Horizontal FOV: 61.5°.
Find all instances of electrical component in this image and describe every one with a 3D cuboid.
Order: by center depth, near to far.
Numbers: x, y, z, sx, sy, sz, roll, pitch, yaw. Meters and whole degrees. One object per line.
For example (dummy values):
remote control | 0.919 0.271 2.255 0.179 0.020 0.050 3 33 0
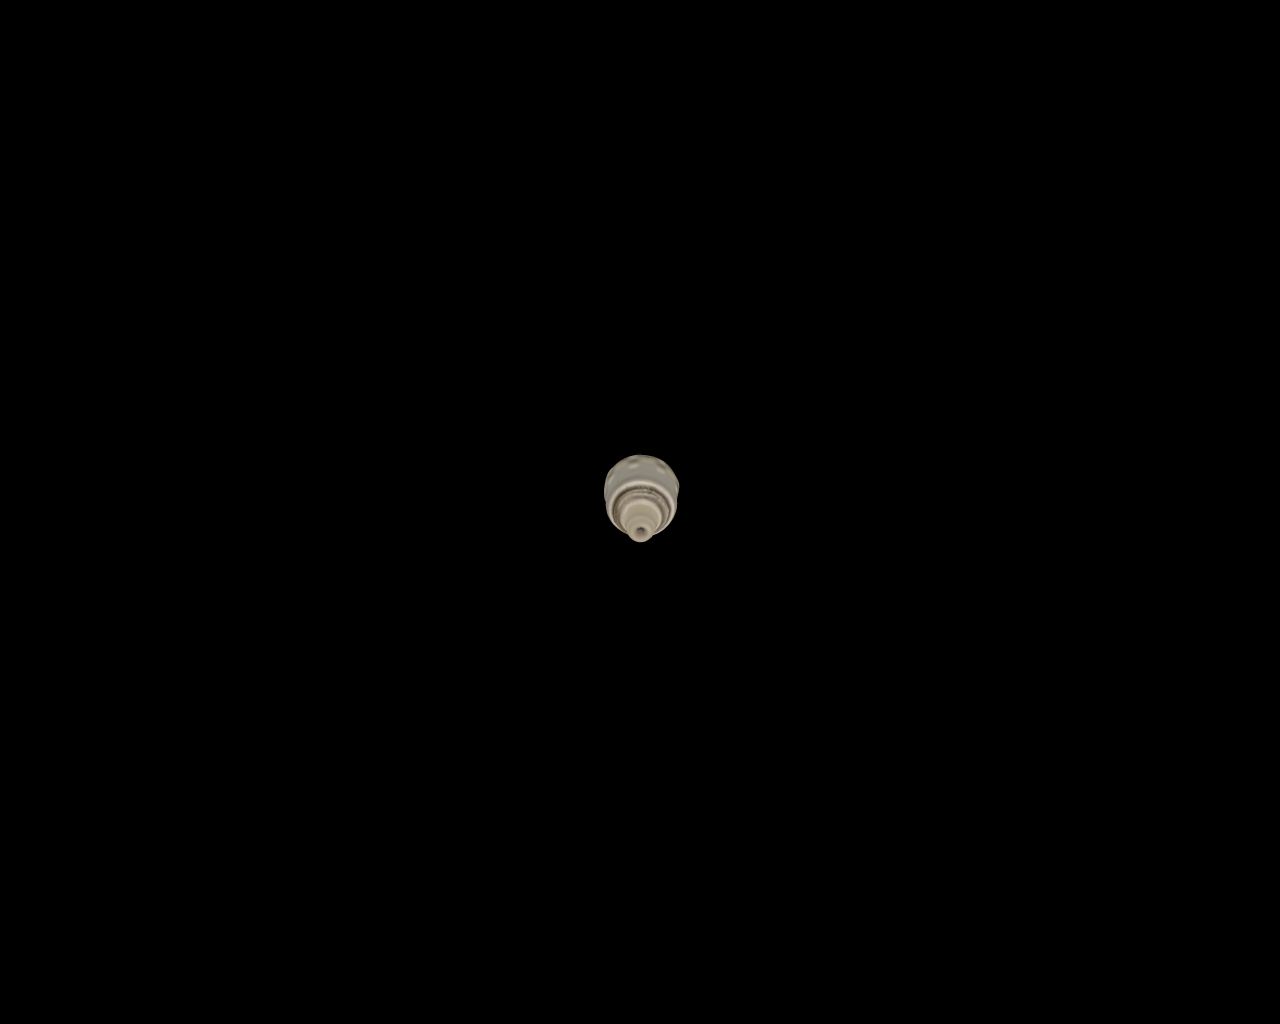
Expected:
electrical component | 0.001 -0.003 0.650 0.048 0.048 0.062 0 30 0
